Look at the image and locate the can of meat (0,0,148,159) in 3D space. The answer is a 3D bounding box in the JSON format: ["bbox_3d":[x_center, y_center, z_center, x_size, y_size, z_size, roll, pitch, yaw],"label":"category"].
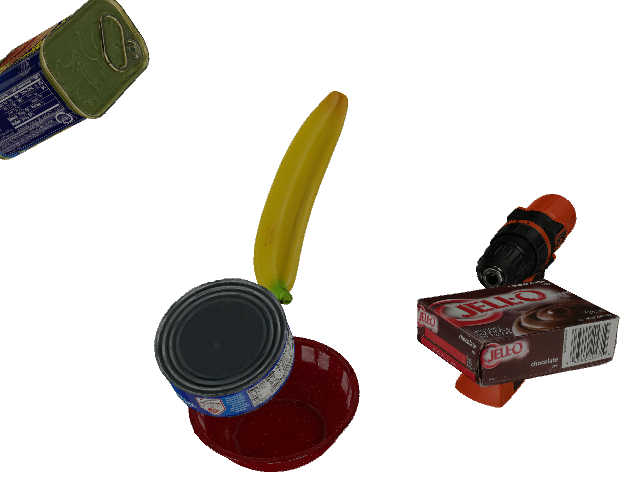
[{"bbox_3d":[-0.172,-0.105,0.689,0.084,0.057,0.102,-21,25,30],"label":"can of meat"}]

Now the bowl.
[{"bbox_3d":[-0.041,0.165,1.010,0.162,0.055,0.162,-5,38,4],"label":"bowl"}]

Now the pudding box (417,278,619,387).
[{"bbox_3d":[0.137,0.063,0.752,0.113,0.039,0.090,-5,18,-23],"label":"pudding box"}]

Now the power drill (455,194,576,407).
[{"bbox_3d":[0.180,0.062,1.009,0.057,0.188,0.184,24,30,23],"label":"power drill"}]

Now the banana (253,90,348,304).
[{"bbox_3d":[-0.018,-0.028,0.860,0.037,0.197,0.070,30,-31,-31],"label":"banana"}]

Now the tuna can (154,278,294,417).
[{"bbox_3d":[-0.060,0.068,0.681,0.086,0.086,0.034,0,-36,14],"label":"tuna can"}]
